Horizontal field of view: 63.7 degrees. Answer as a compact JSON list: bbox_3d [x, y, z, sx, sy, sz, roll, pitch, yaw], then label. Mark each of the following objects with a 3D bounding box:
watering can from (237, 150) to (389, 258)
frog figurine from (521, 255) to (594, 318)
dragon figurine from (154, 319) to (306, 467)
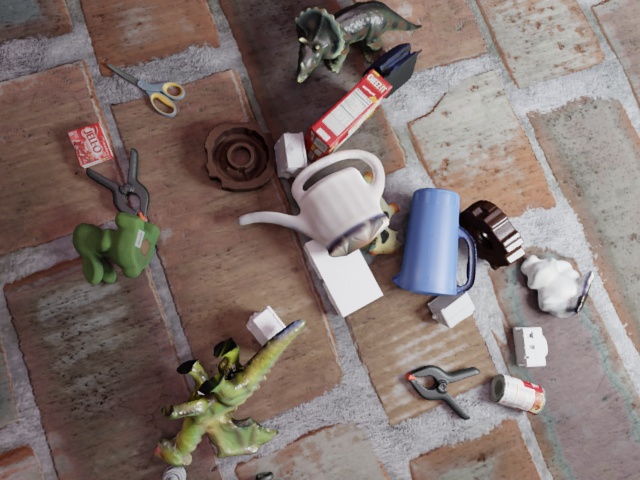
[{"bbox_3d":[0.003,-0.058,1.151,0.347,0.103,0.227,-31,74,1],"label":"watering can"},{"bbox_3d":[0.570,0.111,1.265,0.160,0.121,0.138,22,85,33],"label":"frog figurine"},{"bbox_3d":[-0.172,0.346,1.079,0.411,0.124,0.238,-26,117,-3],"label":"dragon figurine"}]
